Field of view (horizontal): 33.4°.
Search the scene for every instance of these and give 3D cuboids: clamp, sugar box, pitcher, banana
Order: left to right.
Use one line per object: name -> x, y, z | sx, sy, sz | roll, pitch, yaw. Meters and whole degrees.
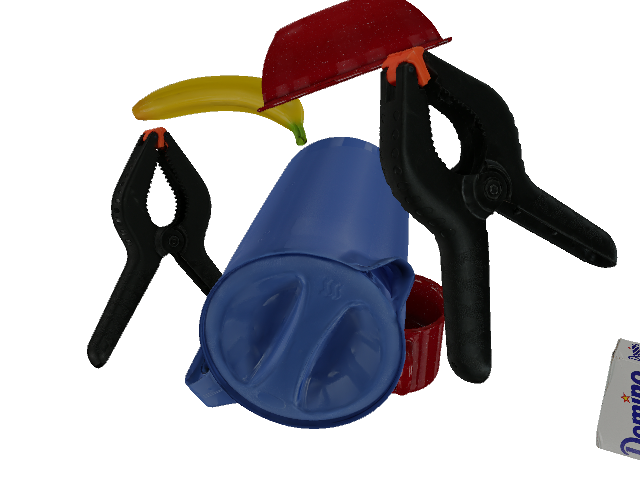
clamp -> -0.130, 0.005, 0.957 | 0.164, 0.210, 0.036 | 1, -1, -34
banana -> -0.097, -0.142, 1.101 | 0.198, 0.037, 0.069 | 9, 47, 20
pitcher -> -0.005, 0.020, 0.780 | 0.149, 0.145, 0.242 | 8, 27, 5
clamp -> 0.075, -0.015, 0.549 | 0.120, 0.171, 0.039 | -48, 16, -26
sugar box -> 0.323, 0.150, 0.881 | 0.176, 0.093, 0.048 | 12, 24, 20

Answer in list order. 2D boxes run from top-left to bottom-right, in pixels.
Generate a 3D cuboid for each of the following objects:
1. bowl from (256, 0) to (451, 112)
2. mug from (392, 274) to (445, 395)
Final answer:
bowl -> 0.017, -0.152, 0.830 | 0.162, 0.055, 0.162 | -20, 7, 2
mug -> 0.074, 0.095, 0.991 | 0.093, 0.081, 0.117 | -1, 33, -3
